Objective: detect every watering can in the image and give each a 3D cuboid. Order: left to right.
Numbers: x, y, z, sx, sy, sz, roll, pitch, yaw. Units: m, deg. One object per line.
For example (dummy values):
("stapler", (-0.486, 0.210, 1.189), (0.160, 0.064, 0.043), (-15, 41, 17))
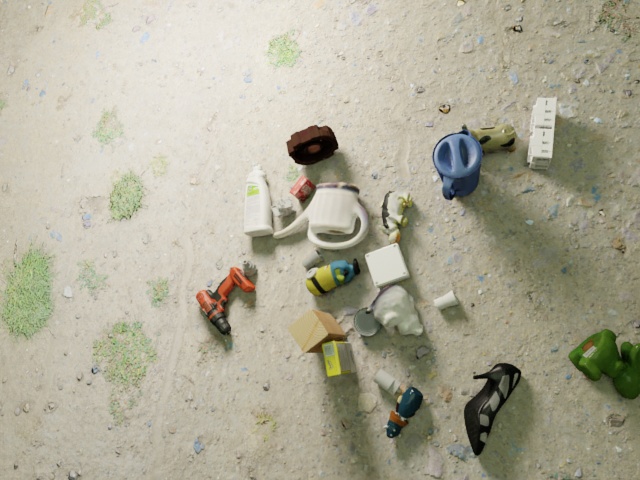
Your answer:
("watering can", (0.005, -0.085, 1.681), (0.348, 0.103, 0.227), (5, 77, 29))

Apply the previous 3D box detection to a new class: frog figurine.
("frog figurine", (0.235, 0.215, 1.509), (0.161, 0.139, 0.120), (39, 127, 25))
